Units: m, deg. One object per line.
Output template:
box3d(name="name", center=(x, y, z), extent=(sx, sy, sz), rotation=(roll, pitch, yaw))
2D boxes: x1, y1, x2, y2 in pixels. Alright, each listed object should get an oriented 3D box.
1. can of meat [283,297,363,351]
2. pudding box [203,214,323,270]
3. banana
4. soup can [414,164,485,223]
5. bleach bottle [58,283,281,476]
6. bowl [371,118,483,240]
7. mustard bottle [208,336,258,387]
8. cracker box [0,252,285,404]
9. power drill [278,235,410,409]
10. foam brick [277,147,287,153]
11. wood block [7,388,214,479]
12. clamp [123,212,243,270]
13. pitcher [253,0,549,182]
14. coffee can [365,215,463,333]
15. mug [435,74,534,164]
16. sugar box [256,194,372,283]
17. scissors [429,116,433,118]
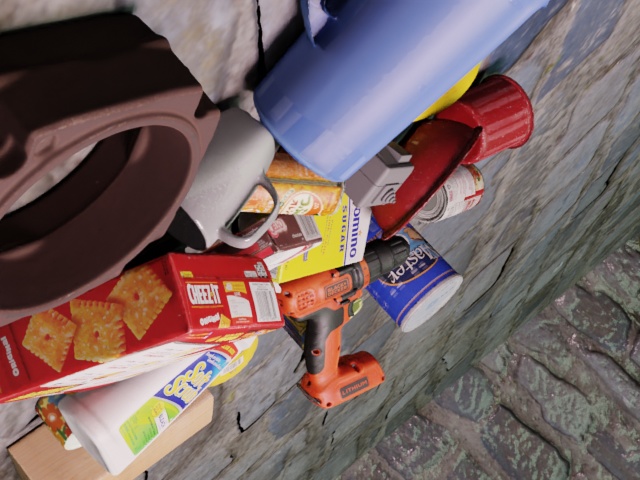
box3d(name="can of meat", center=(-0.009, 0.079, 1.339), extent=(0.102, 0.084, 0.057), rotation=(-40, 163, -8))
box3d(name="pudding box", center=(-0.058, 0.009, 1.000), extent=(0.090, 0.039, 0.113), rotation=(-28, 174, 22))
box3d(name="banana", center=(0.105, -0.156, 1.116), extent=(0.197, 0.037, 0.070), rotation=(-30, 139, -39))
box3d(name="soup can", center=(0.163, -0.064, 1.401), extent=(0.102, 0.068, 0.069), rotation=(-20, 152, -51))
box3d(name="bleach bottle", center=(-0.137, 0.117, 1.064), extent=(0.250, 0.068, 0.102), rotation=(-42, 150, -23))
box3d(name="bowl", center=(0.101, -0.077, 1.145), extent=(0.162, 0.055, 0.162), rotation=(-49, -175, 5))
box3d(name="mustard bottle", center=(-0.111, 0.101, 1.211), extent=(0.096, 0.058, 0.192), rotation=(-30, 160, -21))
box3d(name="cracker box", center=(-0.161, 0.073, 0.886), extent=(0.214, 0.072, 0.164), rotation=(-19, 170, 22))
box3d(name="power drill", center=(0.033, 0.095, 1.276), extent=(0.184, 0.057, 0.188), rotation=(-21, 121, -25))
box3d(name="foam brick", center=(-0.008, -0.076, 1.029), extent=(0.052, 0.051, 0.078), rotation=(-19, 151, -50))
box3d(name="wood block", center=(-0.226, 0.215, 1.179), extent=(0.205, 0.091, 0.090), rotation=(-35, 162, -23))
box3d(name="clamp", center=(-0.142, 0.013, 0.971), extent=(0.171, 0.039, 0.120), rotation=(-22, 150, -45))
box3d(name="pitcher", center=(0.055, -0.168, 0.846), extent=(0.243, 0.149, 0.145), rotation=(-44, 178, 17))
box3d(name="coffee can", center=(0.098, 0.033, 1.368), extent=(0.102, 0.140, 0.103), rotation=(-38, 162, -15))
box3d(name="mug", center=(0.182, -0.135, 1.256), extent=(0.081, 0.093, 0.117), rotation=(-26, -178, -33))
box3d(name="sugar box", center=(-0.004, -0.014, 1.136), extent=(0.175, 0.048, 0.093), rotation=(-12, 116, -56))
box3d(name="scissors", center=(0.099, -0.109, 1.235), extent=(0.096, 0.016, 0.202), rotation=(-37, 163, -33))
